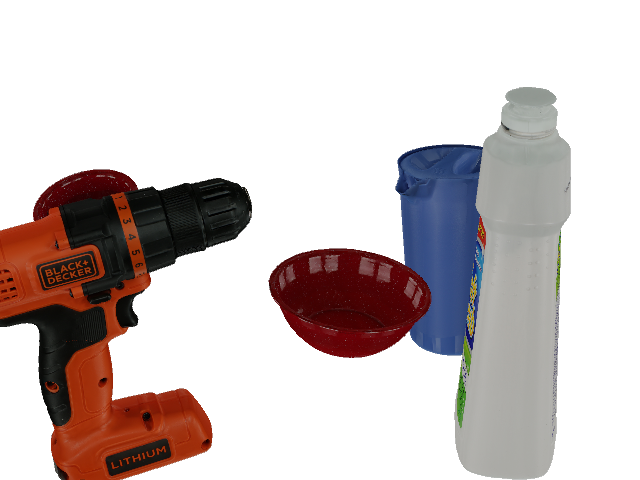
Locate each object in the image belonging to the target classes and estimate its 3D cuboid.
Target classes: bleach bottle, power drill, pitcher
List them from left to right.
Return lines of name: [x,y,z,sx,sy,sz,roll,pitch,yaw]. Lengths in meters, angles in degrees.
power drill: [-0.122,0.058,0.680,0.184,0.187,0.057,-15,28,-11]
pitcher: [0.170,0.009,1.301,0.149,0.243,0.145,1,23,9]
bleach bottle: [0.122,0.024,0.663,0.068,0.251,0.102,3,30,8]

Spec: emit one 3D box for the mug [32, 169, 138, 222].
mug: [-0.200,-0.012,0.961,0.093,0.081,0.117,-9,42,0]

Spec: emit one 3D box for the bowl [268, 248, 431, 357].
bowl: [0.028,0.069,1.064,0.162,0.055,0.162,4,28,-2]
